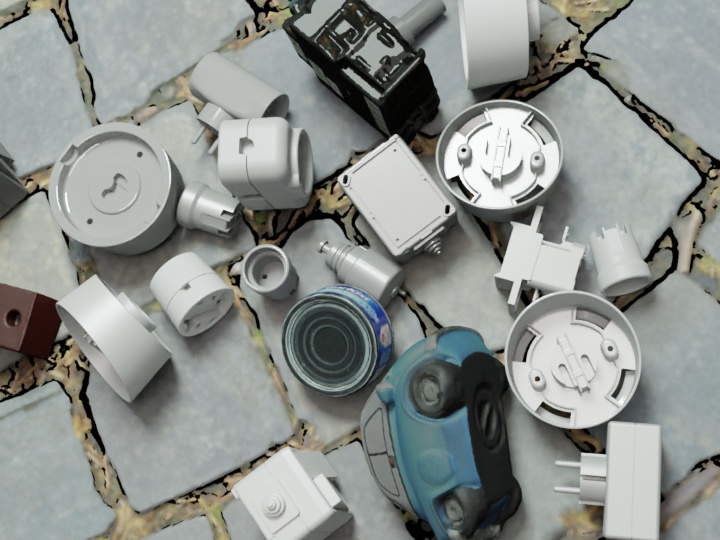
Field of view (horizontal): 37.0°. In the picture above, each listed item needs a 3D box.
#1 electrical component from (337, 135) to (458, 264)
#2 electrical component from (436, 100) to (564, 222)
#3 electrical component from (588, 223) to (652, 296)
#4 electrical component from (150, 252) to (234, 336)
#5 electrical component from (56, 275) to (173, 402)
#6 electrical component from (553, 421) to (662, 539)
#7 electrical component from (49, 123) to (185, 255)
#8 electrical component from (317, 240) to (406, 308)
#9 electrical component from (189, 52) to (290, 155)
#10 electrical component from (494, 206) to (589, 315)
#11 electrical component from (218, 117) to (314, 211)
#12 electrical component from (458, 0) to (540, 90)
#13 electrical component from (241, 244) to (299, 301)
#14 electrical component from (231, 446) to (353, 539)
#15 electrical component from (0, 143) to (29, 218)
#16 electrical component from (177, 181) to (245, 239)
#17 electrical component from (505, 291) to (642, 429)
[{"bbox_3d":[0.036,-0.050,0.868,0.062,0.061,0.096,-37,80,1],"label":"electrical component"},{"bbox_3d":[0.112,-0.087,0.856,0.099,0.064,0.099,-3,76,11],"label":"electrical component"},{"bbox_3d":[0.200,-0.008,0.833,0.040,0.040,0.046,-15,68,7],"label":"electrical component"},{"bbox_3d":[-0.140,0.019,0.886,0.055,0.055,0.047,-42,68,-1],"label":"electrical component"},{"bbox_3d":[-0.201,0.054,0.870,0.064,0.099,0.099,-44,72,-8],"label":"electrical component"},{"bbox_3d":[0.181,0.155,0.792,0.076,0.047,0.083,3,77,12],"label":"electrical component"},{"bbox_3d":[-0.201,-0.064,0.915,0.108,0.060,0.108,-3,76,11],"label":"electrical component"},{"bbox_3d":[0.000,0.000,0.870,0.078,0.040,0.040,32,84,18],"label":"electrical component"},{"bbox_3d":[-0.114,-0.135,0.923,0.077,0.044,0.079,33,85,17],"label":"electrical component"},{"bbox_3d":[0.142,-0.004,0.841,0.064,0.042,0.081,16,81,13],"label":"electrical component"},{"bbox_3d":[-0.073,-0.085,0.876,0.059,0.095,0.053,-2,76,11],"label":"electrical component"},{"bbox_3d":[0.112,-0.202,0.865,0.060,0.108,0.108,-5,75,4],"label":"electrical component"},{"bbox_3d":[-0.072,0.004,0.880,0.040,0.046,0.040,-3,76,11],"label":"electrical component"},{"bbox_3d":[-0.048,0.172,0.807,0.061,0.096,0.061,-37,73,0],"label":"electrical component"},{"bbox_3d":[-0.340,-0.087,0.930,0.061,0.096,0.061,-40,72,-1],"label":"electrical component"},{"bbox_3d":[-0.126,-0.050,0.908,0.046,0.040,0.040,20,81,10],"label":"electrical component"},{"bbox_3d":[0.160,0.070,0.808,0.099,0.064,0.099,-3,76,11],"label":"electrical component"}]
